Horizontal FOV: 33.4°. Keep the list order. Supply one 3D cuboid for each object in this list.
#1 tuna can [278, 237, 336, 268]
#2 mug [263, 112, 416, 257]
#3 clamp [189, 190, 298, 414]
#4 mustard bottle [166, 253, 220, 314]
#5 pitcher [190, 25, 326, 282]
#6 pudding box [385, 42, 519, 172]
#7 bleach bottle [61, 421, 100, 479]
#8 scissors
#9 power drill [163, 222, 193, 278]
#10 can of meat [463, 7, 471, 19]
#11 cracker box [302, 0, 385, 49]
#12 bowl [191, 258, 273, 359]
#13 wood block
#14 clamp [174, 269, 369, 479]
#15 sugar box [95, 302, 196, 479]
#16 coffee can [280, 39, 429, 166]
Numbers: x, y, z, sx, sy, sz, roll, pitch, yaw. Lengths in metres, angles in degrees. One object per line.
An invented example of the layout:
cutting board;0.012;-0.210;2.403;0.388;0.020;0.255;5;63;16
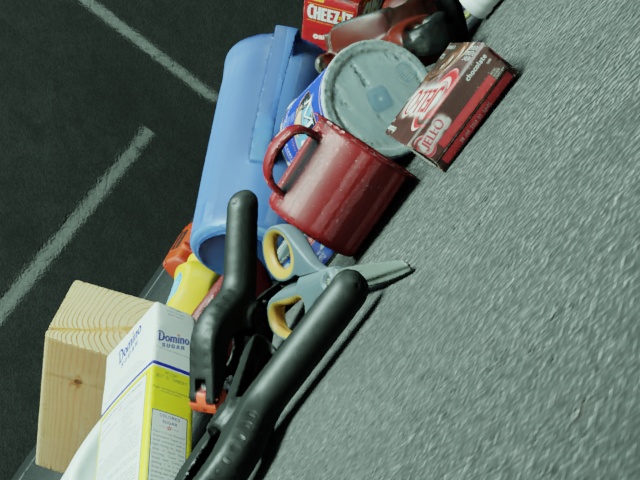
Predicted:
tuna can;-0.006;0.001;0.944;0.086;0.033;0.086;-51;9;11
mug;0.005;-0.045;0.820;0.081;0.117;0.093;-57;38;6
clamp;-0.062;0.049;0.826;0.039;0.120;0.171;-7;44;39
mustard bottle;-0.141;0.082;1.136;0.096;0.058;0.191;111;175;-51
pitcher;-0.055;-0.088;1.083;0.145;0.149;0.242;-17;49;36
pudding box;0.095;-0.102;0.798;0.090;0.039;0.113;-53;8;5
bleach bottle;-0.239;0.257;1.070;0.251;0.068;0.102;-46;9;52
scissors;0.002;0.013;0.744;0.016;0.096;0.202;-8;-19;-28
power drill;-0.133;-0.015;1.416;0.188;0.057;0.184;-40;13;39
can of meat;0.128;-0.278;1.186;0.057;0.084;0.102;-56;9;-16
cracker box;0.032;-0.229;1.270;0.164;0.072;0.214;-62;-15;-46
bowl;-0.087;0.083;0.970;0.162;0.055;0.162;-51;9;11
wood block;-0.241;0.156;1.136;0.090;0.091;0.206;-73;0;-51
clamp;-0.053;0.121;0.700;0.209;0.036;0.165;-57;9;-25
sugar box;-0.138;0.145;0.842;0.093;0.048;0.176;-45;31;35
coffee can;0.031;-0.107;0.951;0.102;0.102;0.140;-56;9;-17
